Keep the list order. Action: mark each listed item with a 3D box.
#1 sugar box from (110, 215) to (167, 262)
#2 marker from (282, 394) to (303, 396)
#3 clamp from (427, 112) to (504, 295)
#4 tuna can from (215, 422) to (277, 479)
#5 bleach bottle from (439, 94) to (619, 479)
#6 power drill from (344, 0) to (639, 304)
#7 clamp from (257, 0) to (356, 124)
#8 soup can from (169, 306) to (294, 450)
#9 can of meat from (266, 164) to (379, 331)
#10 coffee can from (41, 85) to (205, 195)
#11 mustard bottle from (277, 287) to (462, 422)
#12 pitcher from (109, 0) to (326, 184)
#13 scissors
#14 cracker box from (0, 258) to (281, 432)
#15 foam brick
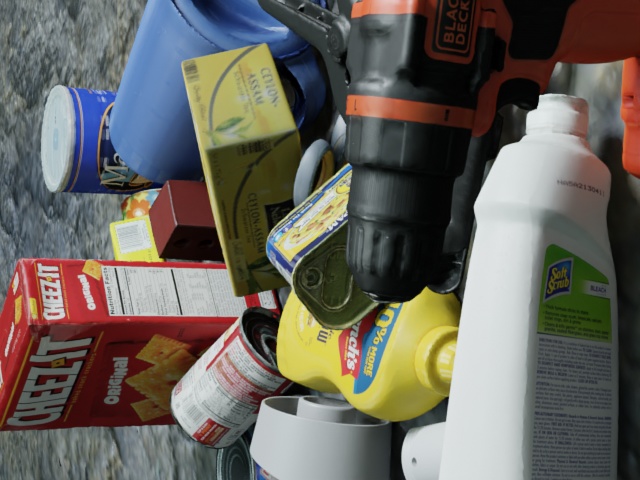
[{"bbox_3d":[-0.160,0.064,1.017,0.176,0.048,0.093,94,161,-55],"label":"sugar box"},{"bbox_3d":[-0.044,0.139,0.890,0.121,0.020,0.020,-16,74,61],"label":"marker"},{"bbox_3d":[0.083,-0.052,0.610,0.120,0.039,0.171,96,-170,-69],"label":"clamp"},{"bbox_3d":[-0.058,0.196,0.898,0.086,0.033,0.086,-6,83,62],"label":"tuna can"},{"bbox_3d":[0.114,0.054,0.538,0.068,0.102,0.251,2,83,49],"label":"bleach bottle"},{"bbox_3d":[0.097,-0.062,0.459,0.057,0.187,0.184,20,105,59],"label":"power drill"},{"bbox_3d":[0.019,-0.134,0.712,0.210,0.036,0.165,68,153,10],"label":"clamp"},{"bbox_3d":[-0.065,0.111,0.848,0.102,0.068,0.068,-47,46,25],"label":"soup can"},{"bbox_3d":[0.019,-0.001,0.681,0.102,0.057,0.084,-40,23,-3],"label":"can of meat"},{"bbox_3d":[-0.192,-0.095,1.048,0.103,0.140,0.103,-5,85,62],"label":"coffee can"},{"bbox_3d":[0.042,0.065,0.687,0.192,0.058,0.096,11,77,60],"label":"mustard bottle"},{"bbox_3d":[-0.093,-0.137,0.899,0.243,0.144,0.149,132,144,-56],"label":"pitcher"},{"bbox_3d":[-0.005,0.001,0.770,0.016,0.096,0.202,23,111,20],"label":"scissors"},{"bbox_3d":[-0.159,0.093,0.902,0.164,0.213,0.072,-59,39,43],"label":"cracker box"},{"bbox_3d":[-0.105,-0.017,0.951,0.053,0.078,0.051,-53,43,48],"label":"foam brick"}]
